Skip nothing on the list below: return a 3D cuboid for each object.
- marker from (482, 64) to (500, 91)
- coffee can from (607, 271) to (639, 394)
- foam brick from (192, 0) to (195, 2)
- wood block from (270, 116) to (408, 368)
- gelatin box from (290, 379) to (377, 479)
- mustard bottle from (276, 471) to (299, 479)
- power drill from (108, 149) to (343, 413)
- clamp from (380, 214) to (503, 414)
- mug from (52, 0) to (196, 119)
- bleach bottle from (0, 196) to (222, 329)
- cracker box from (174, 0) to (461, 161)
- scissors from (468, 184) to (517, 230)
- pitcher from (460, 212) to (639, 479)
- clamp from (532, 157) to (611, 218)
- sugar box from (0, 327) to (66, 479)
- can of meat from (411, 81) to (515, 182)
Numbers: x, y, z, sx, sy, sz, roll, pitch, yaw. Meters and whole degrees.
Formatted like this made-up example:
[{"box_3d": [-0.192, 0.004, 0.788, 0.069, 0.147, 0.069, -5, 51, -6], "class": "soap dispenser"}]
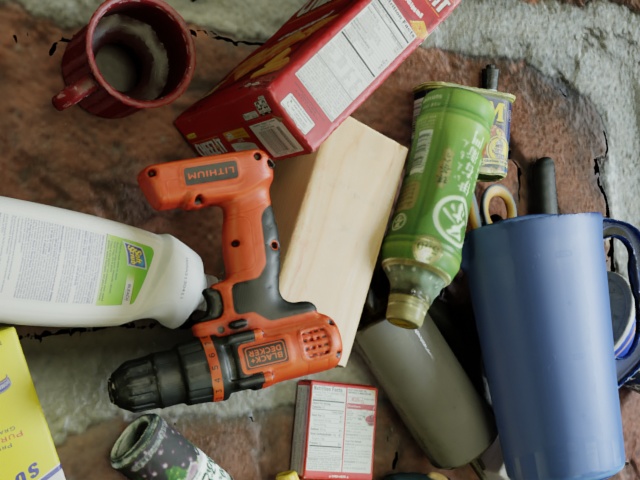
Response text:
[{"box_3d": [0.176, -0.124, 1.112, 0.020, 0.020, 0.121, 8, 81, -31], "class": "marker"}, {"box_3d": [0.338, 0.107, 1.138, 0.140, 0.103, 0.103, 27, 72, -27], "class": "coffee can"}, {"box_3d": [-0.095, -0.258, 0.940, 0.053, 0.051, 0.078, 47, 63, -19], "class": "foam brick"}, {"box_3d": [-0.006, 0.001, 0.945, 0.090, 0.091, 0.206, 25, 72, -27], "class": "wood block"}, {"box_3d": [0.013, 0.174, 0.974, 0.073, 0.030, 0.089, 10, 79, -29], "class": "gelatin box"}, {"box_3d": [-0.009, 0.296, 0.930, 0.096, 0.058, 0.191, -14, 92, -31], "class": "mustard bottle"}, {"box_3d": [-0.087, 0.031, 0.831, 0.184, 0.057, 0.187, -11, 84, -18], "class": "power drill"}, {"box_3d": [0.147, 0.092, 1.061, 0.164, 0.036, 0.210, -16, 90, -31], "class": "clamp"}, {"box_3d": [-0.168, -0.138, 0.865, 0.117, 0.082, 0.093, -43, 107, -28], "class": "mug"}, {"box_3d": [-0.190, 0.031, 0.846, 0.250, 0.068, 0.102, 14, 82, -33], "class": "bleach bottle"}, {"box_3d": [-0.004, -0.154, 0.919, 0.213, 0.164, 0.072, -48, 111, -26], "class": "cracker box"}, {"box_3d": [0.177, 0.029, 1.060, 0.096, 0.016, 0.202, -20, 89, -32], "class": "scissors"}, {"box_3d": [0.219, 0.096, 0.981, 0.144, 0.149, 0.243, -4, 85, -47], "class": "pitcher"}, {"box_3d": [0.255, 0.009, 1.135, 0.120, 0.039, 0.171, 29, 67, -21], "class": "clamp"}, {"box_3d": [-0.250, 0.163, 0.804, 0.093, 0.048, 0.176, -21, 94, -30], "class": "sugar box"}, {"box_3d": [0.140, -0.106, 1.061, 0.102, 0.058, 0.084, 7, 84, -21], "class": "can of meat"}]
